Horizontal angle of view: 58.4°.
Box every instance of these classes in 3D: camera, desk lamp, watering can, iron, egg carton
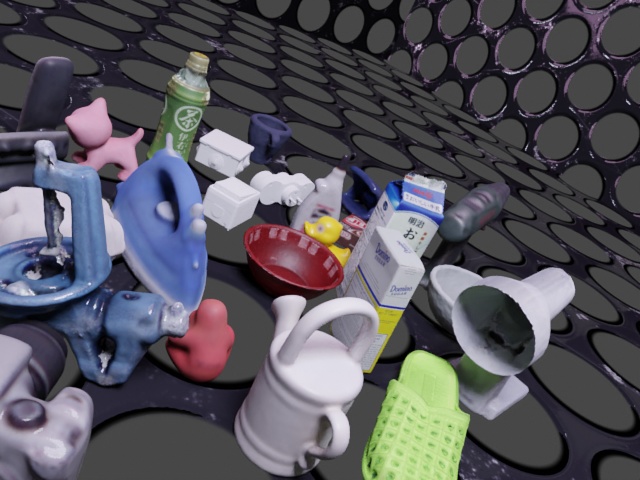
[{"bbox_3d":[-0.248,0.125,0.471,0.143,0.101,0.137,22,26,-7],"label":"camera"},{"bbox_3d":[0.251,0.134,0.780,0.204,0.213,0.117,-7,41,-48],"label":"desk lamp"},{"bbox_3d":[-0.013,0.128,0.572,0.172,0.194,0.101,41,30,29],"label":"watering can"},{"bbox_3d":[-0.191,-0.029,0.764,0.119,0.141,0.257,5,33,-36],"label":"iron"},{"bbox_3d":[-0.320,-0.012,0.698,0.151,0.069,0.107,0,36,-43],"label":"egg carton"}]

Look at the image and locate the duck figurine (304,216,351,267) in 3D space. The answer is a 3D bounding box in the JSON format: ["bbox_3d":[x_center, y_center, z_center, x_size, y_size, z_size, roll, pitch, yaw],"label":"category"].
[{"bbox_3d":[0.009,0.003,0.949,0.105,0.086,0.077,19,27,-14],"label":"duck figurine"}]

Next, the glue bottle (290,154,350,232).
[{"bbox_3d":[0.011,-0.073,0.992,0.078,0.173,0.037,14,28,-23],"label":"glue bottle"}]

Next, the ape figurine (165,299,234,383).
[{"bbox_3d":[-0.126,0.104,0.632,0.078,0.092,0.076,13,29,-25],"label":"ape figurine"}]

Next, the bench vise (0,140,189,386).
[{"bbox_3d":[-0.222,0.021,0.552,0.208,0.219,0.121,13,28,-25],"label":"bench vise"}]

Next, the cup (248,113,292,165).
[{"bbox_3d":[-0.114,-0.201,1.208,0.092,0.095,0.117,13,28,-24],"label":"cup"}]

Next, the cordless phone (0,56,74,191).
[{"bbox_3d":[-0.408,-0.165,0.769,0.094,0.185,0.148,34,27,17],"label":"cordless phone"}]

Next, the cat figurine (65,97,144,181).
[{"bbox_3d":[-0.341,-0.162,0.903,0.128,0.117,0.067,5,33,-36],"label":"cat figurine"}]

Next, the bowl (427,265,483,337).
[{"bbox_3d":[0.245,0.119,0.961,0.168,0.074,0.167,21,26,-11],"label":"bowl"}]

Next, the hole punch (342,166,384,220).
[{"bbox_3d":[0.105,-0.099,1.222,0.101,0.091,0.108,3,34,-38],"label":"hole punch"}]

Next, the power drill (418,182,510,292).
[{"bbox_3d":[0.258,-0.006,1.053,0.075,0.208,0.230,36,28,20],"label":"power drill"}]
